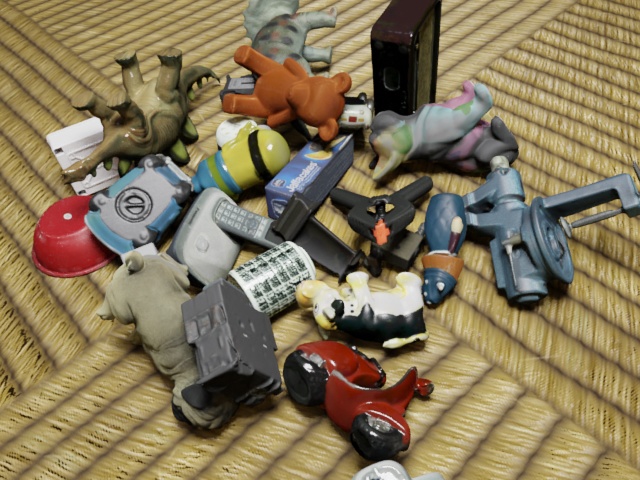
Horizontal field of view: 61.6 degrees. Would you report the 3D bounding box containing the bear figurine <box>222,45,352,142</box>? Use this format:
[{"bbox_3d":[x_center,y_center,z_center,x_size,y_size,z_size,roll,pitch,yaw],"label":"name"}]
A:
[{"bbox_3d":[-0.051,-0.230,0.857,0.132,0.120,0.196,8,16,-37],"label":"bear figurine"}]

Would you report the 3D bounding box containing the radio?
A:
[{"bbox_3d":[0.146,-0.286,0.912,0.073,0.229,0.131,19,56,23],"label":"radio"}]

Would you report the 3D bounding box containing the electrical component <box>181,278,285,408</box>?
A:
[{"bbox_3d":[-0.101,0.112,0.620,0.058,0.114,0.134,-28,54,10],"label":"electrical component"}]

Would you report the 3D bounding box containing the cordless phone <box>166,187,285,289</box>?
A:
[{"bbox_3d":[-0.115,0.016,0.784,0.184,0.088,0.146,20,51,-2],"label":"cordless phone"}]

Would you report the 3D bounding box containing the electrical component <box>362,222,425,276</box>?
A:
[{"bbox_3d":[0.106,0.008,0.781,0.078,0.045,0.102,21,54,15],"label":"electrical component"}]

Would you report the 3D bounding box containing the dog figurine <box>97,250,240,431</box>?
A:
[{"bbox_3d":[-0.169,0.117,0.637,0.121,0.172,0.191,-39,48,-12],"label":"dog figurine"}]

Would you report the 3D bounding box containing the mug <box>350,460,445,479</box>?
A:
[{"bbox_3d":[0.074,0.257,0.525,0.110,0.107,0.081,-15,50,-4],"label":"mug"}]

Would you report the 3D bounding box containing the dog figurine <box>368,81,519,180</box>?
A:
[{"bbox_3d":[0.186,-0.151,0.876,0.219,0.191,0.108,-32,22,15],"label":"dog figurine"}]

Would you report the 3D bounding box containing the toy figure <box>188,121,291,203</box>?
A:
[{"bbox_3d":[-0.132,-0.112,0.865,0.180,0.082,0.089,-30,68,4],"label":"toy figure"}]

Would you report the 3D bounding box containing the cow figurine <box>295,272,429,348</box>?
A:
[{"bbox_3d":[0.053,0.095,0.690,0.167,0.068,0.098,-1,55,-4],"label":"cow figurine"}]

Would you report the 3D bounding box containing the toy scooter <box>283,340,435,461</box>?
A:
[{"bbox_3d":[0.053,0.169,0.623,0.135,0.075,0.184,-15,32,-37],"label":"toy scooter"}]

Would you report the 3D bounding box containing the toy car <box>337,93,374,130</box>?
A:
[{"bbox_3d":[0.051,-0.229,0.951,0.074,0.056,0.202,2,20,-2],"label":"toy car"}]

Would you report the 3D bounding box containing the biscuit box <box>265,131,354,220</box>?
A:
[{"bbox_3d":[-0.012,-0.106,0.864,0.059,0.062,0.203,18,45,20],"label":"biscuit box"}]

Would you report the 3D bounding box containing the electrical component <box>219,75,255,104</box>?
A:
[{"bbox_3d":[-0.133,-0.290,1.065,0.119,0.047,0.075,3,50,11],"label":"electrical component"}]

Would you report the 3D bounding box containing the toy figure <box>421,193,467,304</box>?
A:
[{"bbox_3d":[0.170,0.013,0.737,0.058,0.064,0.154,6,79,6],"label":"toy figure"}]

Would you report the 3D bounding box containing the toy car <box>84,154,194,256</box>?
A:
[{"bbox_3d":[-0.273,-0.051,0.826,0.109,0.103,0.161,41,74,-6],"label":"toy car"}]

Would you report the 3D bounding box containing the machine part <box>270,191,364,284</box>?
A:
[{"bbox_3d":[-0.002,-0.002,0.768,0.139,0.084,0.039,42,23,5],"label":"machine part"}]

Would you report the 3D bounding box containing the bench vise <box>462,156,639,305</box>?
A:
[{"bbox_3d":[0.312,-0.035,0.716,0.241,0.128,0.224,-22,48,35],"label":"bench vise"}]

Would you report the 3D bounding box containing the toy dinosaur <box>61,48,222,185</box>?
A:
[{"bbox_3d":[-0.279,-0.222,0.919,0.105,0.198,0.471,12,45,15],"label":"toy dinosaur"}]

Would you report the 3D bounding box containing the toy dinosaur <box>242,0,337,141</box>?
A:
[{"bbox_3d":[-0.071,-0.352,1.038,0.192,0.131,0.405,7,53,2],"label":"toy dinosaur"}]
